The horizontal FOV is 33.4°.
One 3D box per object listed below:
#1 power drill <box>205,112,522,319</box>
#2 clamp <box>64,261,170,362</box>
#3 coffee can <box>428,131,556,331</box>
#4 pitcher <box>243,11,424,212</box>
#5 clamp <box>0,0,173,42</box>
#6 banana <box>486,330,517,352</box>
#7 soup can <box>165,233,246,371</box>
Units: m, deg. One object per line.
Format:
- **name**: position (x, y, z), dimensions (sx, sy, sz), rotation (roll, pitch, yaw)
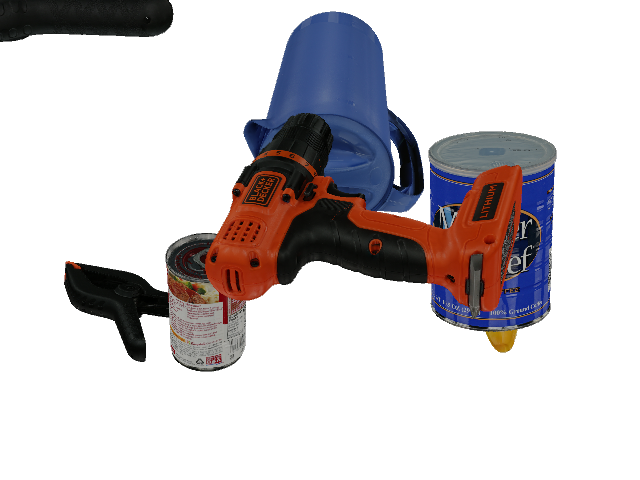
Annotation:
- **power drill**: position (0.035, -0.021, 0.706), dimensions (0.188, 0.057, 0.184), rotation (6, 41, 16)
- **clamp**: position (-0.211, 0.071, 1.163), dimensions (0.210, 0.036, 0.164), rotation (19, 21, 25)
- **coffee can**: position (0.142, -0.009, 0.890), dimensions (0.103, 0.140, 0.103), rotation (-3, 23, 1)
- **pitcher**: position (0.019, -0.128, 1.089), dimensions (0.145, 0.149, 0.242), rotation (-13, 37, 14)
- **clamp**: position (-0.175, -0.138, 0.613), dimensions (0.171, 0.039, 0.120), rotation (-5, 23, -12)
- **banana**: position (0.155, 0.053, 1.118), dimensions (0.069, 0.037, 0.198), rotation (-35, 39, -13)
- **soup can**: position (-0.097, 0.054, 0.921), dimensions (0.068, 0.102, 0.068), rotation (2, 35, -2)
